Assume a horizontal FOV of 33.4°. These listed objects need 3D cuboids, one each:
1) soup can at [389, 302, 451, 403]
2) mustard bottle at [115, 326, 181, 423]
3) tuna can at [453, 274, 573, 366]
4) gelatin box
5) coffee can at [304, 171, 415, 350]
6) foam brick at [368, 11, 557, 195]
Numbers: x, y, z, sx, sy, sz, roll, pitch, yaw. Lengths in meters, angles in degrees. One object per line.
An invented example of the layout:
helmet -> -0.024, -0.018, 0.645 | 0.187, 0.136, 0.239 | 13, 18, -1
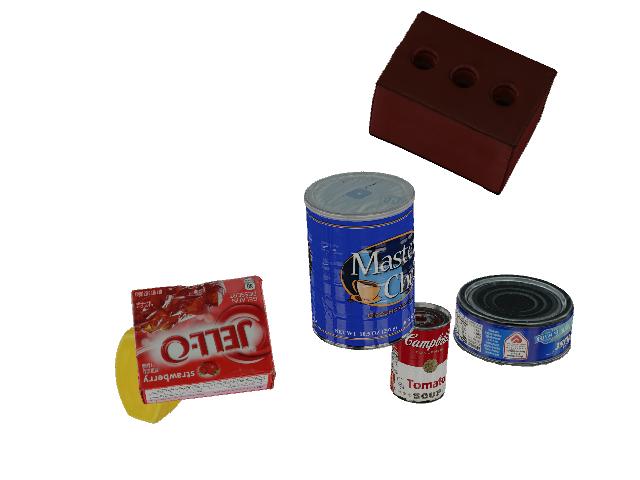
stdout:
soup can -> 0.118, 0.134, 1.271 | 0.068, 0.102, 0.068 | 1, 22, -1
mustard bottle -> -0.129, 0.102, 1.084 | 0.058, 0.096, 0.191 | 10, 24, 26
tuna can -> 0.141, 0.057, 0.779 | 0.086, 0.034, 0.086 | 0, 23, 0
gelatin box -> -0.078, 0.065, 0.709 | 0.089, 0.073, 0.030 | -6, -30, -8
coffee can -> 0.039, 0.018, 1.015 | 0.103, 0.140, 0.103 | -3, 25, 1
foam brick -> 0.071, -0.070, 0.543 | 0.078, 0.053, 0.051 | 26, -21, 13
